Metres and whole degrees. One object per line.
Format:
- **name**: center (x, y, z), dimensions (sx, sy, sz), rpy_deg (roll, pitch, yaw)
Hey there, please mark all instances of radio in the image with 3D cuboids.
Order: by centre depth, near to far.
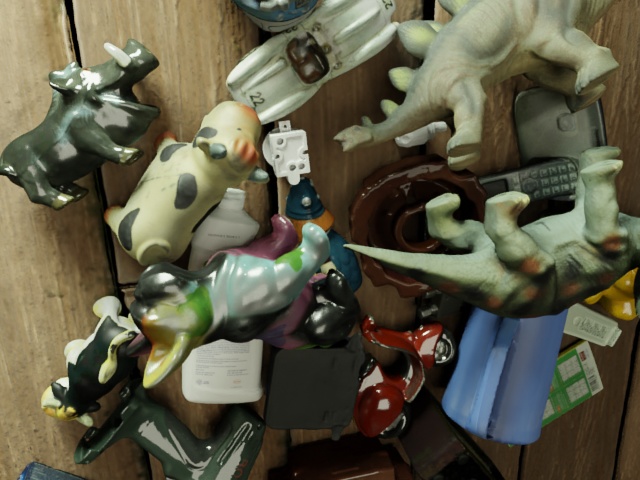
- **radio**: center (0.198, 0.321, 0.758), dimensions (0.073, 0.131, 0.229), rpy_deg (-41, 113, 4)

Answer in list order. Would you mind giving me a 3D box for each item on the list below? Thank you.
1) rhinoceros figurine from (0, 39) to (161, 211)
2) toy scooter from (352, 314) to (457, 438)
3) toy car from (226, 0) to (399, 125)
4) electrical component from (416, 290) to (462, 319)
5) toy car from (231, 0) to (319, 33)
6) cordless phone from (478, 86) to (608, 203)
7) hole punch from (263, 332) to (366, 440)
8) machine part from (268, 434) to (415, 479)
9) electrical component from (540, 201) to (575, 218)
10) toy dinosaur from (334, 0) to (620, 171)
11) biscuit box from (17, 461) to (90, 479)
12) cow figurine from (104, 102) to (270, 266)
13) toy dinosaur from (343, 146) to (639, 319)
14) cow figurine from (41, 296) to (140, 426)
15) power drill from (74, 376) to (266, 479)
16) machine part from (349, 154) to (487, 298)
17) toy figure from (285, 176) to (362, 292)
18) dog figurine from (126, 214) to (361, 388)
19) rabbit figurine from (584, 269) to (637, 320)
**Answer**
- **rhinoceros figurine**: center (-0.232, -0.116, 0.539), dimensions (0.190, 0.073, 0.112), rpy_deg (-42, 102, 4)
- **toy scooter**: center (0.084, 0.169, 0.710), dimensions (0.135, 0.075, 0.184), rpy_deg (34, 94, -21)
- **toy car**: center (-0.005, -0.200, 0.570), dimensions (0.202, 0.056, 0.073), rpy_deg (-35, 113, 0)
- **electrical component**: center (0.170, 0.072, 0.712), dimensions (0.094, 0.021, 0.063), rpy_deg (-14, 130, -25)
- **toy car**: center (-0.048, -0.256, 0.511), dimensions (0.109, 0.162, 0.102), rpy_deg (-35, 157, -8)
- **cordless phone**: center (0.247, -0.108, 0.662), dimensions (0.184, 0.089, 0.146), rpy_deg (-14, 113, 11)
- **hole punch**: center (-0.013, 0.167, 0.670), dimensions (0.116, 0.092, 0.142), rpy_deg (8, 99, -13)
- **machine part**: center (0.030, 0.385, 0.763), dimensions (0.201, 0.087, 0.201), rpy_deg (-7, 108, -12)
- **electrical component**: center (0.343, -0.025, 0.727), dimensions (0.078, 0.045, 0.102), rpy_deg (-24, 113, 26)
- **toy dinosaur**: center (0.216, -0.221, 0.553), dimensions (0.471, 0.105, 0.198), rpy_deg (-28, 81, -2)
- **biscuit box**: center (-0.291, 0.352, 0.682), dimensions (0.202, 0.063, 0.059), rpy_deg (33, 99, -21)
- **cow figurine**: center (-0.131, -0.057, 0.544), dimensions (0.195, 0.127, 0.085), rpy_deg (-51, 133, 7)
- **toy dinosaur**: center (0.245, 0.021, 0.581), dimensions (0.405, 0.131, 0.192), rpy_deg (-17, 101, 8)
- **cow figurine**: center (-0.255, 0.152, 0.605), dimensions (0.068, 0.098, 0.167), rpy_deg (32, 98, -28)
- **power drill**: center (-0.188, 0.282, 0.654), dimensions (0.207, 0.086, 0.232), rpy_deg (39, 79, -13)
- **machine part**: center (0.120, -0.018, 0.653), dimensions (0.179, 0.056, 0.179), rpy_deg (-1, 113, -3)
- **toy figure**: center (0.000, -0.002, 0.634), dimensions (0.058, 0.064, 0.154), rpy_deg (-32, 110, -9)
- **dog figurine**: center (-0.083, 0.079, 0.550), dimensions (0.219, 0.109, 0.191), rpy_deg (-36, 121, -17)
- **rabbit figurine**: center (0.445, 0.052, 0.708), dimensions (0.122, 0.173, 0.162), rpy_deg (36, 101, -18)
